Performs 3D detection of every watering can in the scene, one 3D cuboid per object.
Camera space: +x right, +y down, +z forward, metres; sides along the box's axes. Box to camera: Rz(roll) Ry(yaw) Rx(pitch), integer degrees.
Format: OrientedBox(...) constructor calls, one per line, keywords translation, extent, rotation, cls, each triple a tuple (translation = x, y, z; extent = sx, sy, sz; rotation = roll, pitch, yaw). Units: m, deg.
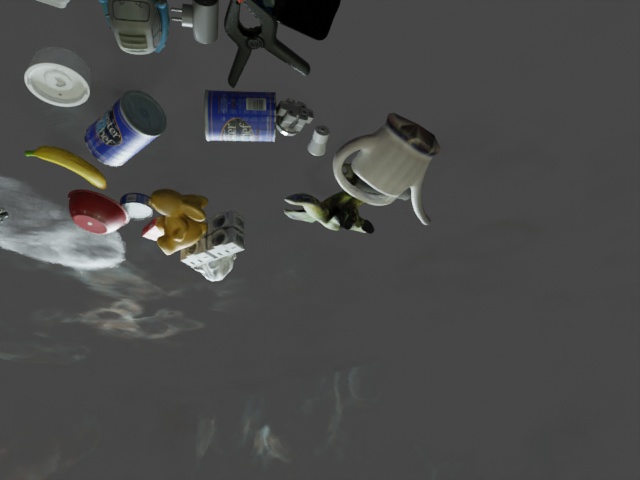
OrientedBox(translation=(0.194, -0.162, 1.209), extent=(0.345, 0.106, 0.221), rotation=(22, 121, -32), cls="watering can")

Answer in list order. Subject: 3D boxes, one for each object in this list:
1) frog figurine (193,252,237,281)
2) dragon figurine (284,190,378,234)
OrientedBox(translation=(-0.293, 0.047, 1.555), extent=(0.158, 0.123, 0.138), rotation=(-29, 176, 20), cls="frog figurine")
OrientedBox(translation=(0.004, -0.069, 1.367), extent=(0.409, 0.123, 0.241), rotation=(10, 166, -42), cls="dragon figurine")
